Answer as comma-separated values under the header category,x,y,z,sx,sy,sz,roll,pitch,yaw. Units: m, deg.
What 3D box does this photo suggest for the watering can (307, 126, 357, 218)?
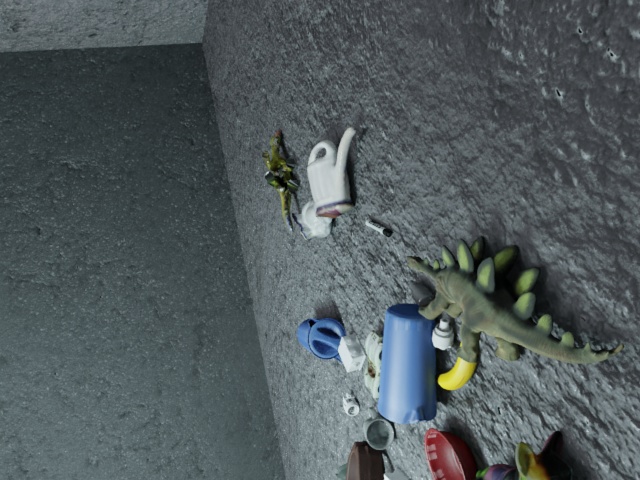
category,x,y,z,sx,sy,sz,roll,pitch,yaw
watering can,0.038,-0.179,1.449,0.345,0.104,0.225,161,98,-69

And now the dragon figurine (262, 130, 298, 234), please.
category,x,y,z,sx,sy,sz,roll,pitch,yaw
dragon figurine,-0.147,-0.231,2.031,0.243,0.122,0.410,-133,35,-88

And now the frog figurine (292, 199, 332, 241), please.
category,x,y,z,sx,sy,sz,roll,pitch,yaw
frog figurine,0.005,-0.083,1.645,0.157,0.121,0.141,-41,42,26
